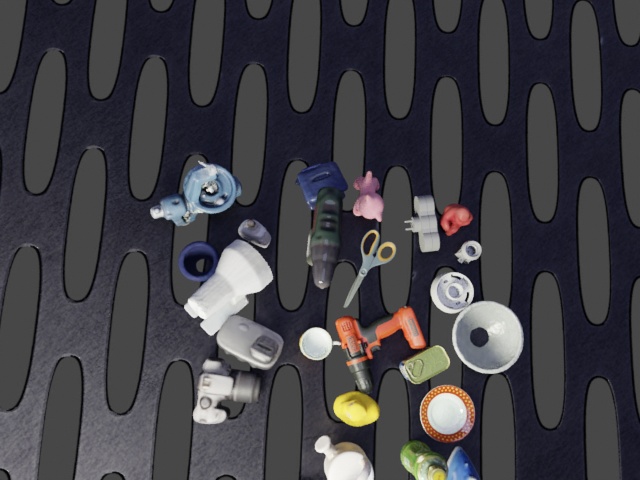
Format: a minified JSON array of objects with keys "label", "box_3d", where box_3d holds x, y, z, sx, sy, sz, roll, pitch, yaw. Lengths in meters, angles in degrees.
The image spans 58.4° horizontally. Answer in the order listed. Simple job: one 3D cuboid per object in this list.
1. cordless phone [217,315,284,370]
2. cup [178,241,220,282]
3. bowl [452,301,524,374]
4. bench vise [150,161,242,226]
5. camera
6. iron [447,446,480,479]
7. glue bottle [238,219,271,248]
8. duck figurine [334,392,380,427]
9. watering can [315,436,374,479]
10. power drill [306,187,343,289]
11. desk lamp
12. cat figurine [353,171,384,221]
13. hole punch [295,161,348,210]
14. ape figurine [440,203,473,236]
[{"label":"cordless phone","box_3d":[-0.156,0.225,1.252,0.147,0.185,0.094,23,79,1]},{"label":"cup","box_3d":[-0.260,0.057,1.321,0.117,0.095,0.092,15,79,-1]},{"label":"bowl","box_3d":[0.383,0.227,1.342,0.167,0.074,0.167,1,80,-3]},{"label":"bench vise","box_3d":[-0.275,-0.097,1.284,0.207,0.219,0.121,-42,85,-9]},{"label":"camera","box_3d":[-0.202,0.339,1.272,0.137,0.101,0.143,8,80,-2]},{"label":"iron","box_3d":[0.325,0.592,1.240,0.118,0.141,0.258,-2,80,-4]},{"label":"glue bottle","box_3d":[-0.151,-0.023,1.303,0.078,0.173,0.037,27,79,2]},{"label":"duck figurine","box_3d":[0.086,0.384,1.290,0.104,0.086,0.077,12,79,-1]},{"label":"watering can","box_3d":[0.057,0.493,1.214,0.173,0.194,0.101,26,79,2]},{"label":"power drill","box_3d":[0.012,0.005,1.290,0.075,0.208,0.230,5,80,-2]},{"label":"desk lamp","box_3d":[-0.205,0.109,1.255,0.203,0.213,0.118,-44,85,-9]},{"label":"cat figurine","box_3d":[0.117,-0.102,1.362,0.067,0.117,0.128,0,80,-3]},{"label":"hole punch","box_3d":[0.003,-0.136,1.374,0.109,0.091,0.101,-21,82,-7]},{"label":"ape figurine","box_3d":[0.333,-0.056,1.380,0.078,0.092,0.076,1,80,-3]}]
